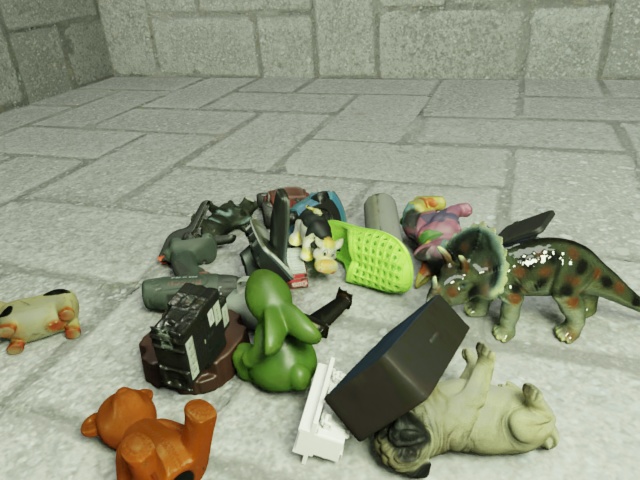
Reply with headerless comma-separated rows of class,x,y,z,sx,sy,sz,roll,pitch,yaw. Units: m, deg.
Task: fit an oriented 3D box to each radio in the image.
radio,0.109,0.164,0.720,0.073,0.131,0.229,50,29,10

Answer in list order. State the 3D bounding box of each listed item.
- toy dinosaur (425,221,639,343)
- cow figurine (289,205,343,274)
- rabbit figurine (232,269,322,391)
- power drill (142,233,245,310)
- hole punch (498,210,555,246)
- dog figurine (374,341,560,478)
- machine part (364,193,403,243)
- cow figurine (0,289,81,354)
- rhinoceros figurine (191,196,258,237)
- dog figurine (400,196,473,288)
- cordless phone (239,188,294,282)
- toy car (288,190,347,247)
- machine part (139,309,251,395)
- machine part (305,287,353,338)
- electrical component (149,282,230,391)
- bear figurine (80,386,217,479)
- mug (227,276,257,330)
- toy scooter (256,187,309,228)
toy dinosaur,0.360,0.059,0.869,0.405,0.191,0.131,-5,30,1
cow figurine,0.000,-0.003,1.073,0.068,0.098,0.168,6,23,-28
rabbit figurine,-0.071,0.130,0.785,0.121,0.170,0.159,-17,13,-18
power drill,-0.231,0.068,1.066,0.232,0.085,0.207,-8,35,-12
hole punch,0.424,0.008,1.087,0.116,0.092,0.142,-19,14,44
dog figurine,0.183,0.247,0.674,0.172,0.121,0.190,40,77,23
machine part,0.136,-0.027,1.159,0.079,0.079,0.243,-3,36,2
cow figurine,-0.534,0.136,0.961,0.195,0.085,0.127,-15,36,-14
rhinoceros figurine,-0.222,-0.052,1.282,0.112,0.073,0.190,9,31,26
dog figurine,0.219,0.003,1.088,0.192,0.108,0.219,15,36,31
cordless phone,-0.093,-0.022,1.003,0.089,0.184,0.147,0,28,-19
toy car,-0.026,-0.041,1.222,0.162,0.109,0.103,-32,14,-23
machine part,-0.203,0.172,0.877,0.179,0.056,0.179,-3,30,2
machine part,0.005,0.132,0.944,0.084,0.039,0.139,9,32,40
electrical component,-0.183,0.131,0.778,0.058,0.114,0.134,11,33,15
bear figurine,-0.226,0.236,0.689,0.120,0.131,0.196,-20,37,-37
mug,-0.117,0.110,0.937,0.107,0.109,0.081,1,41,33
toy scooter,-0.083,-0.088,1.332,0.135,0.075,0.184,-8,23,-10
